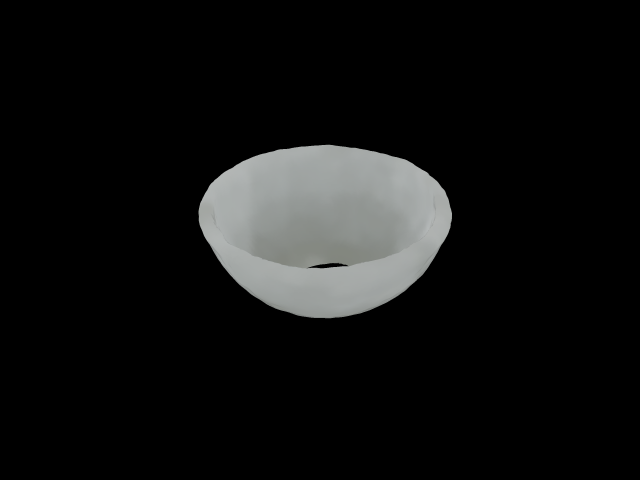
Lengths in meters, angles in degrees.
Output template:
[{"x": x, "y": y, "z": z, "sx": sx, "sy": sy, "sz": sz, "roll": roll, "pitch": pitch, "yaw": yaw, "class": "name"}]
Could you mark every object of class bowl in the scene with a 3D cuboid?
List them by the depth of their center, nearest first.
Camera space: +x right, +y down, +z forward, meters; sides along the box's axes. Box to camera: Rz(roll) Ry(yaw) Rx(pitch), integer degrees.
[{"x": 0.004, "y": 0.001, "z": 0.400, "sx": 0.167, "sy": 0.075, "sz": 0.167, "roll": 0, "pitch": 35, "yaw": 0, "class": "bowl"}]
